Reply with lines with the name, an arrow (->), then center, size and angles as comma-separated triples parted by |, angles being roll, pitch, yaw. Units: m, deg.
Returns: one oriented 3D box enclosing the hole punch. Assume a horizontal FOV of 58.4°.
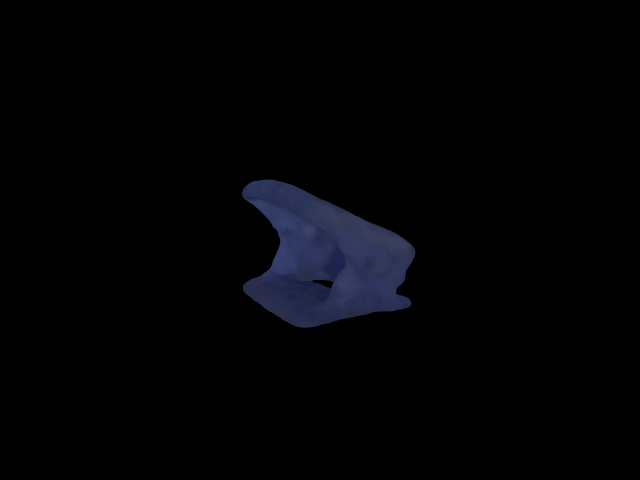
hole punch -> 0.004, 0.001, 0.400 | 0.101, 0.091, 0.108 | -7, 14, -30
